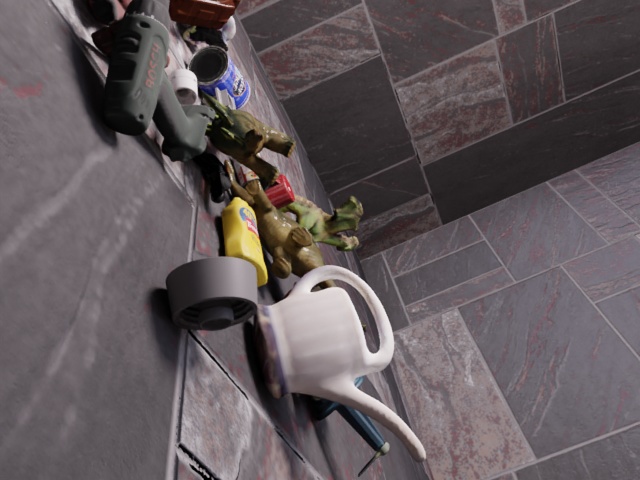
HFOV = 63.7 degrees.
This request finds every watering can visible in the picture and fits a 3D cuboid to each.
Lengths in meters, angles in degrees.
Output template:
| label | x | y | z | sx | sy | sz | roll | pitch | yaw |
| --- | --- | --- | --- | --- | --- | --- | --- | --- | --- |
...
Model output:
| label | x | y | z | sx | sy | sz | roll | pitch | yaw |
| --- | --- | --- | --- | --- | --- | --- | --- | --- | --- |
| watering can | 0.016 | 0.190 | 0.806 | 0.101 | 0.225 | 0.355 | 88 | -13 | -51 |

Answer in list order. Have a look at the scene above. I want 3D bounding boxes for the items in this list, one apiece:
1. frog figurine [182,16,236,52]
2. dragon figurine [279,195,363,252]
| label | x | y | z | sx | sy | sz | roll | pitch | yaw |
| --- | --- | --- | --- | --- | --- | --- | --- | --- | --- |
| frog figurine | -0.290 | -0.564 | 1.340 | 0.163 | 0.137 | 0.120 | -102 | -169 | -52 |
| dragon figurine | 0.005 | -0.077 | 1.528 | 0.401 | 0.242 | 0.125 | 62 | 12 | -46 |
